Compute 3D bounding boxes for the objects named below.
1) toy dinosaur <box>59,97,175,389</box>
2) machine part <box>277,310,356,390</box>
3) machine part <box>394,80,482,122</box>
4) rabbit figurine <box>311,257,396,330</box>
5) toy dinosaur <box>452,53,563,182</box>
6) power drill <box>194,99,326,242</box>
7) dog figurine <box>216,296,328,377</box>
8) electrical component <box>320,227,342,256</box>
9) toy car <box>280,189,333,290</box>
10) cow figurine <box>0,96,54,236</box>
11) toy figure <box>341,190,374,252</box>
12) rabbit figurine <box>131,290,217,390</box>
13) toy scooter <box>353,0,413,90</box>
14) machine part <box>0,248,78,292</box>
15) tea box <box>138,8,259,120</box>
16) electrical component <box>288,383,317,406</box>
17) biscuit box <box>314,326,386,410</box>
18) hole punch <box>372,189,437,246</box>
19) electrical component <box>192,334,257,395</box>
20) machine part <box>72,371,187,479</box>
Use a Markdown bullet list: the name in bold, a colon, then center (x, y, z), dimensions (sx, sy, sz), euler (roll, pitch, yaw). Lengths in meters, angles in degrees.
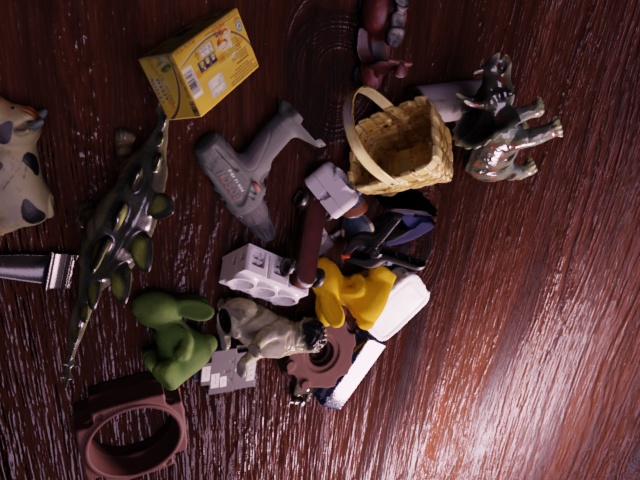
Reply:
- **toy dinosaur**: center (-0.313, -0.005, 0.819), dimensions (0.105, 0.199, 0.471), euler (16, 105, -30)
- **machine part**: center (-0.005, 0.239, 1.170), dimensions (0.179, 0.056, 0.179), euler (-4, 98, -25)
- **machine part**: center (0.253, -0.270, 1.050), dimensions (0.243, 0.079, 0.079), euler (-13, 121, -22)
- **rabbit figurine**: center (0.047, 0.106, 1.121), dimensions (0.173, 0.122, 0.162), euler (30, 77, -13)
- **toy dinosaur**: center (0.348, -0.184, 1.072), dimensions (0.192, 0.131, 0.404), euler (-12, 156, 3)
- **power drill**: center (-0.092, -0.129, 0.949), dimensions (0.207, 0.086, 0.231), euler (-39, 125, 5)
- **dog figurine**: center (-0.094, 0.167, 1.071), dimensions (0.190, 0.172, 0.121), euler (-12, 157, -41)
- **electrical component**: center (-0.002, -0.003, 1.091), dimensions (0.094, 0.021, 0.063), euler (-34, 126, -7)
- **toy car**: center (-0.024, -0.005, 1.022), dimensions (0.089, 0.053, 0.202), euler (21, 68, -34)
- **cow figurine**: center (-0.439, -0.111, 0.767), dimensions (0.127, 0.086, 0.194), euler (-15, 119, -13)
- **toy figure**: center (0.068, -0.047, 1.084), dimensions (0.064, 0.058, 0.154), euler (-26, 120, -20)
- **rabbit figurine**: center (-0.269, 0.162, 0.986), dimensions (0.159, 0.121, 0.170), euler (-30, 111, -15)
- **toy scooter**: center (0.111, -0.334, 0.905), dimensions (0.075, 0.135, 0.183), euler (-3, 116, -24)
- **machine part**: center (-0.470, 0.045, 0.863), dimensions (0.139, 0.039, 0.084), euler (11, 115, -33)
- **tea box**: center (-0.171, -0.258, 0.785), dimensions (0.170, 0.068, 0.098), euler (-57, 138, -43)
- **electrical component**: center (-0.037, 0.337, 1.240), dimensions (0.078, 0.045, 0.102), euler (10, 111, -30)
- **biscuit box**: center (0.066, 0.303, 1.267), dimensions (0.062, 0.059, 0.202), euler (28, 100, -37)
- **hole punch**: center (0.166, -0.048, 1.094), dimensions (0.116, 0.142, 0.092), euler (1, 114, -13)
- **electrical component**: center (-0.196, 0.252, 1.104), dimensions (0.134, 0.058, 0.114), euler (-1, 114, -27)
- **machine part**: center (-0.370, 0.371, 1.059), dimensions (0.201, 0.087, 0.200), euler (-9, 120, -22)
